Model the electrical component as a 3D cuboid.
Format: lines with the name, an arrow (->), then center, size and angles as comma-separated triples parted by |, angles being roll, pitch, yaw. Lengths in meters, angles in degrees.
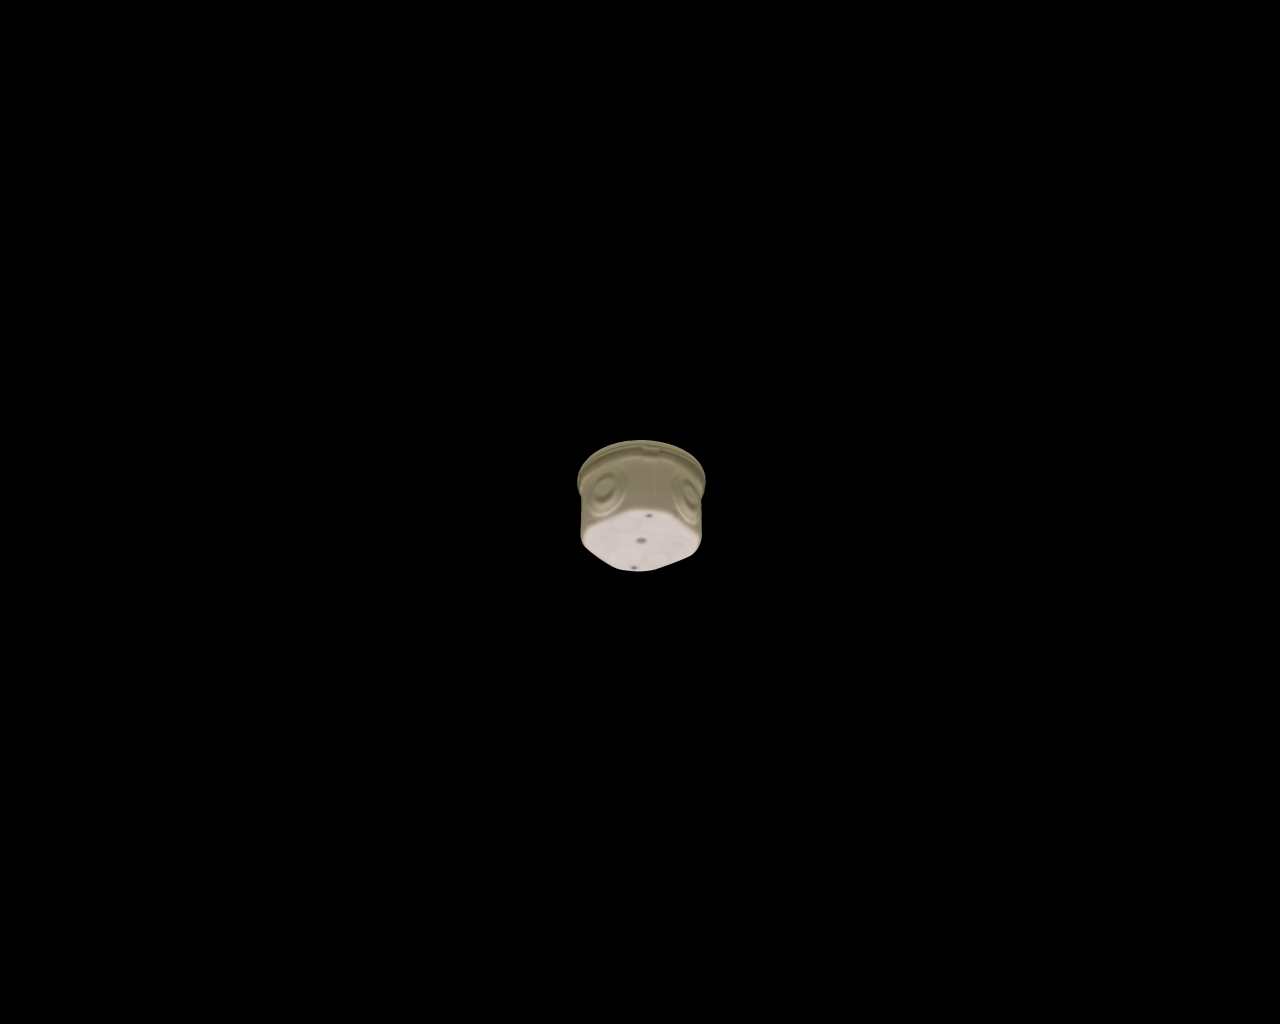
electrical component -> 0.001, -0.003, 0.650 | 0.080, 0.051, 0.080 | 0, -33, 0
